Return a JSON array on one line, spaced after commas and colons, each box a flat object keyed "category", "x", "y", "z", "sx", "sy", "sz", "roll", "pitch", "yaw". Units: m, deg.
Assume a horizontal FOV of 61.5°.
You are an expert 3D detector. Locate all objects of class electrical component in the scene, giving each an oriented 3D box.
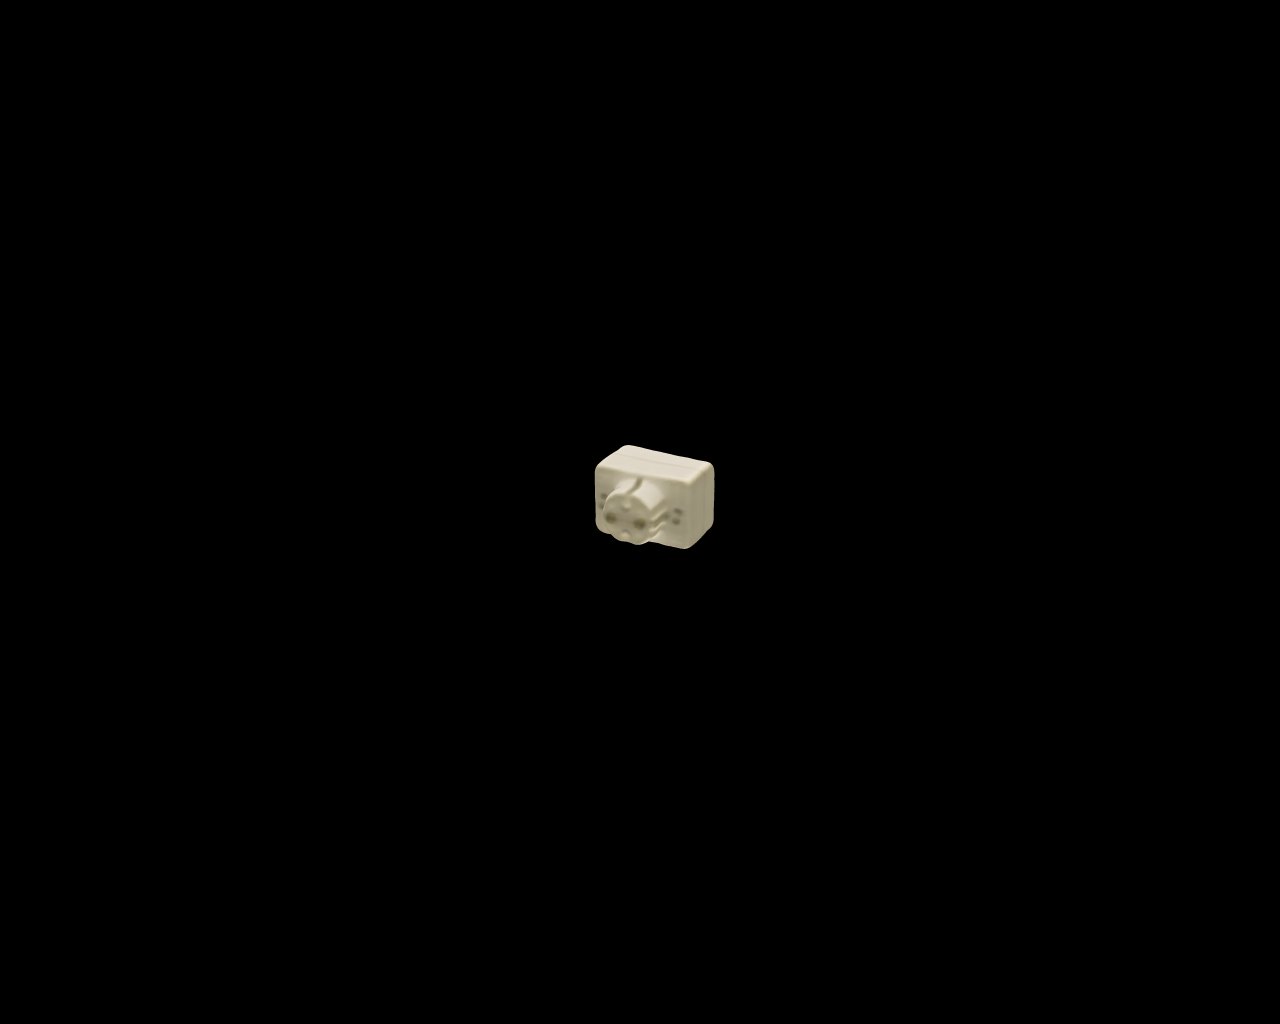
[{"category": "electrical component", "x": 0.001, "y": -0.003, "z": 0.650, "sx": 0.066, "sy": 0.047, "sz": 0.077, "roll": 12, "pitch": 28, "yaw": 25}]
